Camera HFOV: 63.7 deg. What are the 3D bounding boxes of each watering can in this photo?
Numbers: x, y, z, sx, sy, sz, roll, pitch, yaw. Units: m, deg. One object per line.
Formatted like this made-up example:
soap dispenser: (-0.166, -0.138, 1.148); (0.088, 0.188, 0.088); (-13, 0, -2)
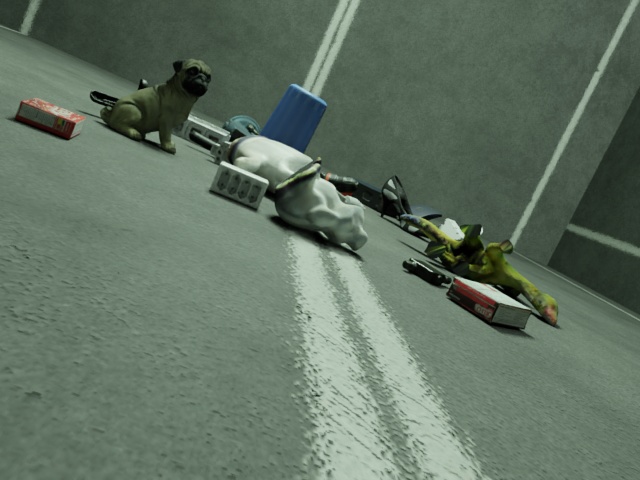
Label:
watering can: (-0.107, -0.155, 1.070); (0.226, 0.103, 0.346); (29, 11, 33)

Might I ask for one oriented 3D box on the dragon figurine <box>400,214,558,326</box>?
dragon figurine: (0.364, 0.062, 1.164); (0.239, 0.122, 0.416); (39, 2, -34)

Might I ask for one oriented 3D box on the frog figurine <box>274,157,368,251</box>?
frog figurine: (0.003, -0.043, 0.846); (0.158, 0.123, 0.138); (59, -7, -11)
